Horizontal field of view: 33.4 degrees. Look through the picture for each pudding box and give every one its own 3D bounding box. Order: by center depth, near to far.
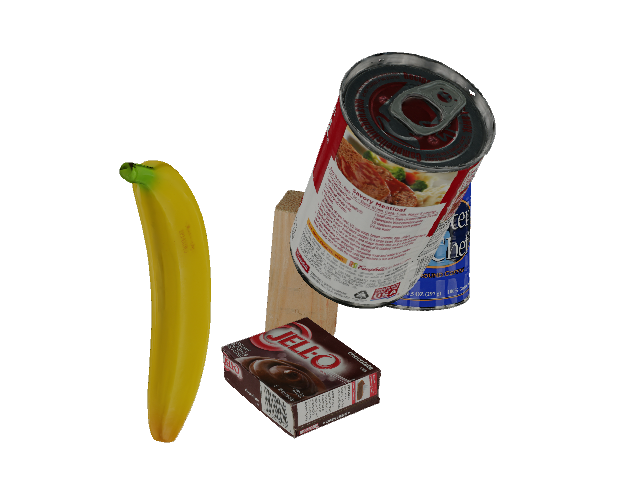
[{"bbox_3d":[-0.017,0.113,0.899,0.089,0.039,0.114,-18,32,-30],"label":"pudding box"}]

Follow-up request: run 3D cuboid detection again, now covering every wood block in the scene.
[{"bbox_3d":[-0.020,0.045,1.486,0.090,0.206,0.090,9,22,8],"label":"wood block"}]

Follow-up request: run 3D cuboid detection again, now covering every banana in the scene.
[{"bbox_3d":[-0.094,0.029,0.652,0.037,0.198,0.069,14,33,28],"label":"banana"}]

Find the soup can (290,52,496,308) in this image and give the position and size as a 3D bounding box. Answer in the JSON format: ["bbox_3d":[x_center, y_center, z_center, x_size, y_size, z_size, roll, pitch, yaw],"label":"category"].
[{"bbox_3d":[0.029,-0.024,0.481,0.068,0.068,0.102,0,-38,-18],"label":"soup can"}]

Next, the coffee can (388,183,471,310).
[{"bbox_3d":[0.100,-0.011,1.075,0.103,0.140,0.103,-1,14,0],"label":"coffee can"}]
